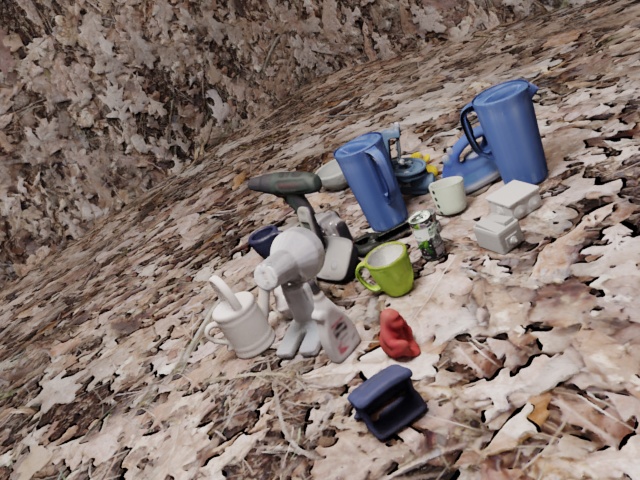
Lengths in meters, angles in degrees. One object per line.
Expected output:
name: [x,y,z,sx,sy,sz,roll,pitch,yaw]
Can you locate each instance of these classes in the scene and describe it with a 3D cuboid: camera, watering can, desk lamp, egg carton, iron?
camera: [-0.007,-0.015,1.542,0.137,0.101,0.142,-36,26,-21]
watering can: [-0.179,0.152,1.259,0.100,0.194,0.173,-2,34,43]
desk lamp: [-0.052,0.103,1.207,0.117,0.214,0.203,-13,27,28]
egg carton: [-0.055,0.119,1.357,0.107,0.069,0.150,-25,24,4]
iron: [0.395,-0.218,1.498,0.258,0.142,0.118,-33,25,-14]

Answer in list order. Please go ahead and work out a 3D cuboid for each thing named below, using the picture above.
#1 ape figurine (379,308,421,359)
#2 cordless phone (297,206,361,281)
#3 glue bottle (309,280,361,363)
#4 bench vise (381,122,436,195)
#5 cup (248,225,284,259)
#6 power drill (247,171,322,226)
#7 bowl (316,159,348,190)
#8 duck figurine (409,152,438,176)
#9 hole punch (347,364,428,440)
ape figurine: [0.137,0.165,1.039,0.076,0.092,0.078,-8,30,36]
cordless phone: [0.013,0.005,1.377,0.147,0.185,0.094,4,38,49]
glue bottle: [0.017,0.148,1.094,0.037,0.173,0.078,1,35,46]
bench vise: [0.192,-0.201,1.571,0.207,0.220,0.121,-24,24,6]
cup: [-0.133,0.016,1.614,0.117,0.095,0.092,-10,29,33]
power drill: [-0.083,-0.110,1.679,0.228,0.209,0.076,-12,28,30]
bowl: [0.067,-0.214,1.908,0.167,0.075,0.167,-22,24,11]
duck figurine: [0.284,-0.211,1.666,0.104,0.086,0.077,-27,24,-1]
hole punch: [0.097,0.245,0.917,0.109,0.091,0.100,-32,24,-12]
